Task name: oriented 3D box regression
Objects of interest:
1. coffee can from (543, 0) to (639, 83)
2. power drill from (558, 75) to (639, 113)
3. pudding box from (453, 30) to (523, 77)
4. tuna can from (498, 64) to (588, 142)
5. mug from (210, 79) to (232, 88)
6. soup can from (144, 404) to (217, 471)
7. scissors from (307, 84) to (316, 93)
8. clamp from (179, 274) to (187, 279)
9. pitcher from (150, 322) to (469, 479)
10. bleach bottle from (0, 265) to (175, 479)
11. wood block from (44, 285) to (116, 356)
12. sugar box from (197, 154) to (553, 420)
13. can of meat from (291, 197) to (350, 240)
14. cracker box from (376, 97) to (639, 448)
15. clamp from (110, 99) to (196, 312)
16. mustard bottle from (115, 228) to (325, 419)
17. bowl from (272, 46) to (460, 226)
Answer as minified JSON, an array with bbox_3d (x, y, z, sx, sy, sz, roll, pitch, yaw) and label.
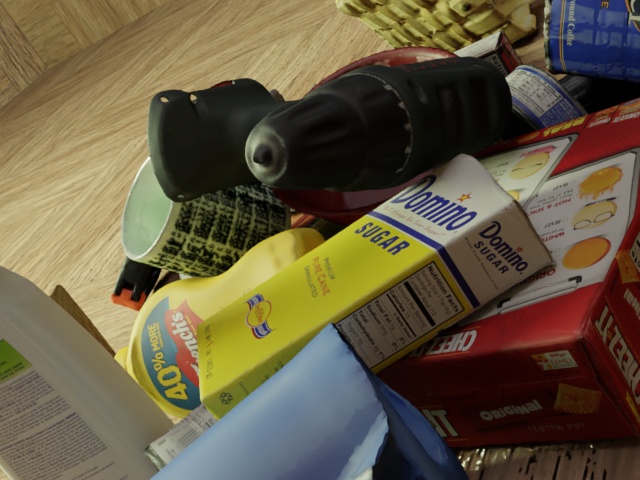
[{"bbox_3d":[0.222,-0.147,0.667,0.140,0.103,0.102,11,41,23],"label":"coffee can"},{"bbox_3d":[0.241,-0.157,0.806,0.184,0.057,0.187,-26,24,11],"label":"power drill"},{"bbox_3d":[0.110,-0.095,0.812,0.114,0.090,0.039,-22,24,30],"label":"pudding box"},{"bbox_3d":[0.148,-0.074,0.716,0.033,0.086,0.086,-39,21,-7],"label":"tuna can"},{"bbox_3d":[-0.077,-0.124,1.183,0.117,0.093,0.082,-1,19,-18],"label":"mug"},{"bbox_3d":[-0.041,0.111,0.609,0.102,0.068,0.069,-40,21,-15],"label":"soup can"},{"bbox_3d":[-0.066,-0.062,1.015,0.202,0.016,0.096,-56,11,0],"label":"scissors"},{"bbox_3d":[-0.083,-0.023,0.881,0.120,0.039,0.171,-40,52,45],"label":"clamp"},{"bbox_3d":[-0.044,0.158,0.450,0.243,0.149,0.145,-37,36,0],"label":"pitcher"},{"bbox_3d":[-0.174,0.073,0.629,0.103,0.250,0.068,-28,21,14],"label":"bleach bottle"},{"bbox_3d":[-0.286,0.130,0.904,0.206,0.090,0.090,-25,23,22],"label":"wood block"},{"bbox_3d":[0.021,0.028,0.540,0.176,0.048,0.093,-36,21,5],"label":"sugar box"},{"bbox_3d":[-0.006,0.001,0.821,0.102,0.057,0.084,-40,23,-17],"label":"can of meat"},{"bbox_3d":[0.119,0.016,0.580,0.164,0.072,0.213,-15,28,44],"label":"cracker box"},{"bbox_3d":[-0.154,-0.013,1.041,0.165,0.036,0.210,107,-179,-57],"label":"clamp"},{"bbox_3d":[-0.070,0.068,0.712,0.192,0.096,0.058,-24,-6,27],"label":"mustard bottle"},{"bbox_3d":[0.046,-0.062,0.753,0.162,0.055,0.162,-19,43,18],"label":"bowl"}]
